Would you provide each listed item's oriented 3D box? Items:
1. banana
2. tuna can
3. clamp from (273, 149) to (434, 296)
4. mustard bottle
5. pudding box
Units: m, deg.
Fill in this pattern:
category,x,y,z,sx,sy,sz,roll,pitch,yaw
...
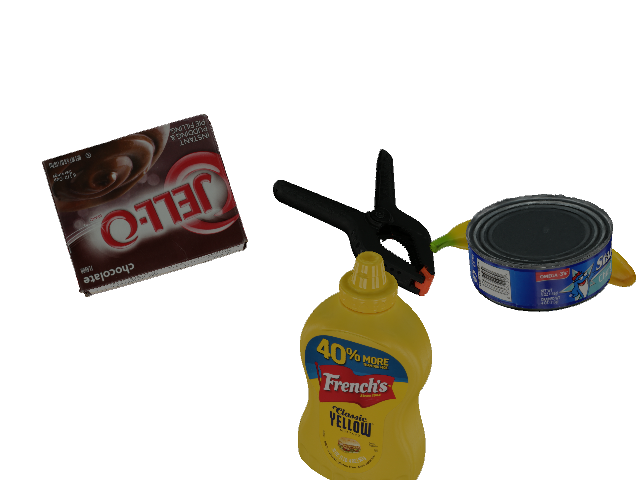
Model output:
category,x,y,z,sx,sy,sz,roll,pitch,yaw
banana,0.210,0.007,1.039,0.198,0.037,0.069,9,47,23
tuna can,0.131,0.007,0.640,0.086,0.034,0.086,-7,29,4
clamp,0.052,-0.018,1.211,0.164,0.210,0.036,-14,-38,-24
mustard bottle,0.032,0.093,0.778,0.096,0.192,0.058,14,33,21
pudding box,-0.113,-0.022,0.695,0.113,0.090,0.039,-18,-9,-6
